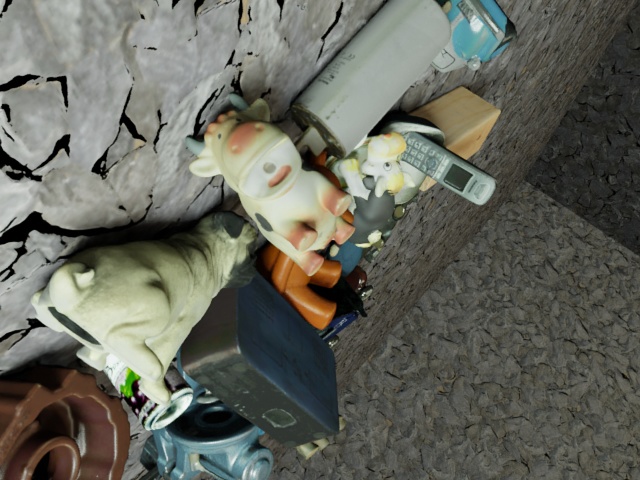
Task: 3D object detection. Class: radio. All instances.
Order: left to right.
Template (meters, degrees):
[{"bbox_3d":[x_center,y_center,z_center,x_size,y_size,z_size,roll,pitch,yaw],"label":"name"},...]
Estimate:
[{"bbox_3d":[-0.059,0.136,0.616,0.073,0.131,0.229,-24,131,18],"label":"radio"}]

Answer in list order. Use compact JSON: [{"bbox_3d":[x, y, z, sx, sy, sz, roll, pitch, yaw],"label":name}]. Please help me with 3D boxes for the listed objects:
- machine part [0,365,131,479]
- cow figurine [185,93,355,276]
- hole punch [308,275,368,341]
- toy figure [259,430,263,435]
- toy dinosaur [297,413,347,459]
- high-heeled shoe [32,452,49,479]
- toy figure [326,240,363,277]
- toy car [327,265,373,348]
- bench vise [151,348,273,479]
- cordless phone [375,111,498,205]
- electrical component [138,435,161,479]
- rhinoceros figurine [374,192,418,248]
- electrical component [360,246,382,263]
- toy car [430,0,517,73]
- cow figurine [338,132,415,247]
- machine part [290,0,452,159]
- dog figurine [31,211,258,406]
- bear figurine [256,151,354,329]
[{"bbox_3d":[-0.239,0.197,0.456,0.179,0.056,0.179,2,90,-70],"label":"machine part"},{"bbox_3d":[-0.038,-0.048,0.478,0.085,0.127,0.194,-49,164,-7],"label":"cow figurine"},{"bbox_3d":[-0.006,0.106,0.875,0.116,0.142,0.092,-16,142,-39],"label":"hole punch"},{"bbox_3d":[-0.158,0.289,0.836,0.180,0.082,0.089,8,112,-34],"label":"toy figure"},{"bbox_3d":[-0.058,0.324,1.058,0.105,0.199,0.470,-47,160,-12],"label":"toy dinosaur"},{"bbox_3d":[-0.288,0.212,0.472,0.145,0.086,0.248,-55,166,-13],"label":"high-heeled shoe"},{"bbox_3d":[0.055,-0.007,0.915,0.064,0.058,0.154,-32,151,-62],"label":"toy figure"},{"bbox_3d":[0.032,0.134,1.084,0.053,0.089,0.202,-12,137,-57],"label":"toy car"},{"bbox_3d":[-0.150,0.194,0.666,0.129,0.224,0.240,-14,109,-38],"label":"bench vise"},{"bbox_3d":[0.154,-0.089,0.780,0.089,0.184,0.146,-40,160,-45],"label":"cordless phone"},{"bbox_3d":[-0.256,0.342,0.855,0.119,0.048,0.074,-32,154,-46],"label":"electrical component"},{"bbox_3d":[0.136,-0.069,0.961,0.190,0.073,0.112,-58,160,22],"label":"rhinoceros figurine"},{"bbox_3d":[0.091,0.015,1.065,0.078,0.045,0.102,-44,161,-26],"label":"electrical component"},{"bbox_3d":[0.168,-0.254,0.646,0.103,0.109,0.161,-34,-177,26],"label":"toy car"},{"bbox_3d":[0.065,-0.057,0.673,0.068,0.098,0.167,-14,160,-26],"label":"cow figurine"},{"bbox_3d":[0.051,-0.168,0.542,0.243,0.079,0.079,-47,162,-7],"label":"machine part"},{"bbox_3d":[-0.131,0.019,0.465,0.190,0.121,0.172,-58,171,-29],"label":"dog figurine"},{"bbox_3d":[-0.005,-0.003,0.666,0.195,0.132,0.120,-58,-167,34],"label":"bear figurine"}]
